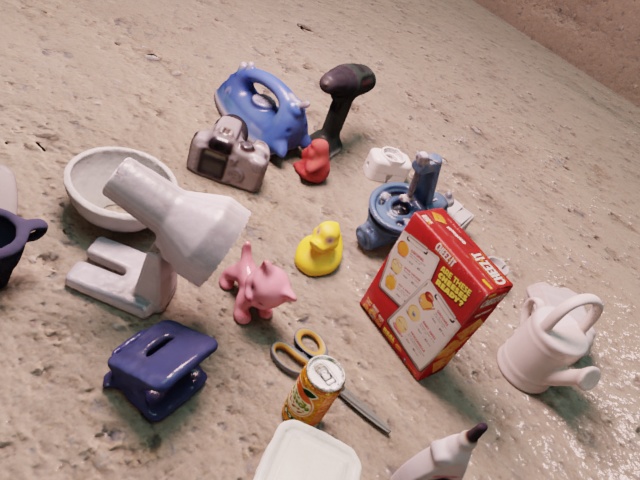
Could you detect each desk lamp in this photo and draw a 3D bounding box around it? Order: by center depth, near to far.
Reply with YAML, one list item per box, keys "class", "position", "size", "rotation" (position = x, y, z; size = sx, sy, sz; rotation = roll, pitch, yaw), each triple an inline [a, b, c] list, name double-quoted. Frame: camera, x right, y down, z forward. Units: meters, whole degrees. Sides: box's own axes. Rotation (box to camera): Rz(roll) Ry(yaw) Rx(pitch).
- class: "desk lamp"
  position: [-0.212, 0.004, 0.750]
  size: [0.203, 0.213, 0.118]
  rotation: [23, 39, -4]

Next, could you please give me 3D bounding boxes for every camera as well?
- class: "camera"
  position: [-0.159, -0.181, 1.070]
  size: [0.143, 0.100, 0.137]
  rotation: [19, 40, -8]

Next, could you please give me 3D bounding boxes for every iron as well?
- class: "iron"
  position: [-0.121, -0.286, 1.174]
  size: [0.257, 0.141, 0.119]
  rotation: [43, 42, 19]

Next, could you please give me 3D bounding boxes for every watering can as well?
- class: "watering can"
  position: [0.383, 0.161, 0.919]
  size: [0.101, 0.194, 0.172]
  rotation: [-13, 53, -37]

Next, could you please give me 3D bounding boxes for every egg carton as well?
- class: "egg carton"
  position: [0.441, 0.148, 1.063]
  size: [0.107, 0.069, 0.150]
  rotation: [14, 41, -15]

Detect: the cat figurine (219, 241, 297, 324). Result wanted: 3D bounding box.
- class: "cat figurine"
  position: [-0.088, 0.059, 0.833]
  size: [0.067, 0.117, 0.127]
  rotation: [-7, 50, -34]

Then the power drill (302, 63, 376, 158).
- class: "power drill"
  position: [0.035, -0.275, 1.194]
  size: [0.075, 0.208, 0.230]
  rotation: [34, 40, 9]

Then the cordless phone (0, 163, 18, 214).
- class: "cordless phone"
  position: [-0.470, -0.088, 0.732]
  size: [0.148, 0.185, 0.094]
  rotation: [-4, 48, -32]

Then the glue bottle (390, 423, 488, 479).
- class: "glue bottle"
  position: [0.153, 0.267, 0.694]
  size: [0.078, 0.173, 0.037]
  rotation: [7, 43, -22]

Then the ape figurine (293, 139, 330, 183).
- class: "ape figurine"
  position: [-0.010, -0.163, 1.139]
  size: [0.076, 0.092, 0.078]
  rotation: [26, 39, 0]

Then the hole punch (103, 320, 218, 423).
- class: "hole punch"
  position: [-0.195, 0.148, 0.699]
  size: [0.101, 0.091, 0.109]
  rotation: [37, 41, 13]

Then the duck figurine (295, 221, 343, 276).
- class: "duck figurine"
  position: [0.009, 0.003, 0.972]
  size: [0.077, 0.086, 0.105]
  rotation: [38, 41, 14]

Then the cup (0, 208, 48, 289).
- class: "cup"
  position: [-0.407, 0.016, 0.724]
  size: [0.118, 0.095, 0.091]
  rotation: [-19, 57, -41]

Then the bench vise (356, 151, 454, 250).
- class: "bench vise"
  position: [0.175, -0.085, 1.054]
  size: [0.121, 0.219, 0.208]
  rotation: [40, 41, 16]

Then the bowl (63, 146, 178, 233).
- class: "bowl"
  position: [-0.308, -0.066, 0.884]
  size: [0.168, 0.074, 0.167]
  rotation: [15, 41, -13]
